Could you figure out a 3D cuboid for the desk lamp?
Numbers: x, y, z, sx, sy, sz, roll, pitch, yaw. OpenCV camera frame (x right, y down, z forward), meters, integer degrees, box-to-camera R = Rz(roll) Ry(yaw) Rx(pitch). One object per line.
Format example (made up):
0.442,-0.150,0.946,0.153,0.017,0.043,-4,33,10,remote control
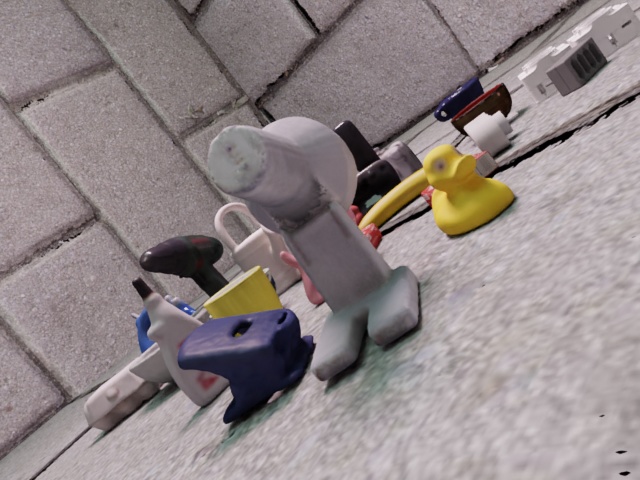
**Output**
-0.007,-0.017,0.526,0.118,0.213,0.203,-36,6,14,desk lamp

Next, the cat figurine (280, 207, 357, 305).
0.007,0.003,0.765,0.128,0.118,0.067,-38,6,2,cat figurine

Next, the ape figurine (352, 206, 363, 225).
0.036,-0.044,1.080,0.078,0.092,0.076,-37,6,10,ape figurine

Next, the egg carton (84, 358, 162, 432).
-0.360,0.282,1.056,0.150,0.069,0.107,-38,6,-2,egg carton

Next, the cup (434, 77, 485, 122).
0.290,-0.252,1.138,0.118,0.095,0.091,-40,6,-15,cup

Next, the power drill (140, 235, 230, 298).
-0.207,0.077,1.037,0.075,0.208,0.230,-36,6,15,power drill

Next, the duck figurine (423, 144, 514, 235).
0.140,-0.058,0.594,0.077,0.086,0.104,-40,6,-15,duck figurine

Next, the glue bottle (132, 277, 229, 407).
-0.173,0.116,0.702,0.037,0.173,0.078,-31,10,49,glue bottle

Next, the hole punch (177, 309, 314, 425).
-0.070,0.106,0.566,0.101,0.091,0.109,-36,6,15,hole punch

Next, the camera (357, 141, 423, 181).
0.157,-0.173,1.303,0.143,0.101,0.137,-34,7,34,camera

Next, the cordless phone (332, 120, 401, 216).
0.062,-0.132,1.137,0.147,0.185,0.094,-37,6,7,cordless phone

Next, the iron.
-0.303,0.175,1.183,0.257,0.141,0.119,-32,8,44,iron

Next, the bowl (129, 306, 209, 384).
-0.239,0.193,0.987,0.167,0.075,0.167,-37,6,5,bowl

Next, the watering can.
-0.116,0.009,1.085,0.172,0.194,0.101,-34,7,32,watering can
